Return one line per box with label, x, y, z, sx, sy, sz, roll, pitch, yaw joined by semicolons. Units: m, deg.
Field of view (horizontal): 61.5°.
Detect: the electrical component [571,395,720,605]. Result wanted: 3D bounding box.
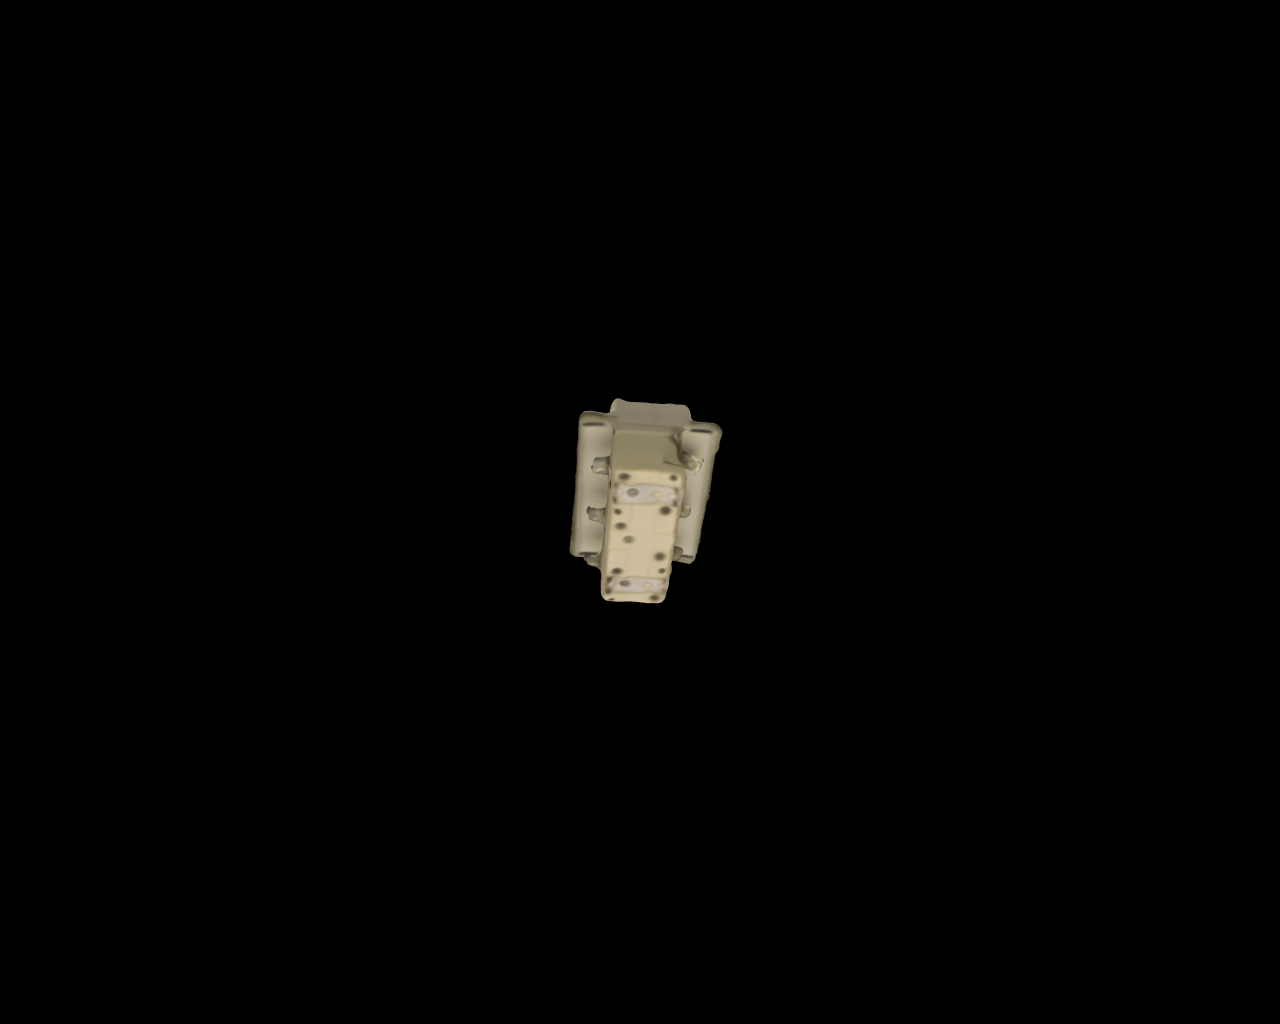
electrical component;0.001;-0.003;0.650;0.079;0.063;0.121;4;-43;-4
